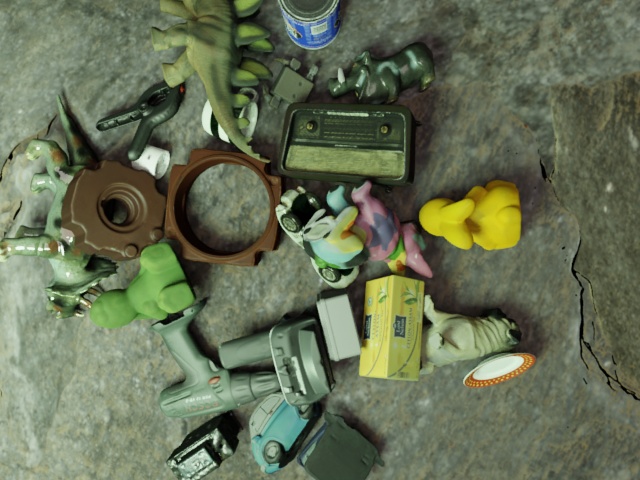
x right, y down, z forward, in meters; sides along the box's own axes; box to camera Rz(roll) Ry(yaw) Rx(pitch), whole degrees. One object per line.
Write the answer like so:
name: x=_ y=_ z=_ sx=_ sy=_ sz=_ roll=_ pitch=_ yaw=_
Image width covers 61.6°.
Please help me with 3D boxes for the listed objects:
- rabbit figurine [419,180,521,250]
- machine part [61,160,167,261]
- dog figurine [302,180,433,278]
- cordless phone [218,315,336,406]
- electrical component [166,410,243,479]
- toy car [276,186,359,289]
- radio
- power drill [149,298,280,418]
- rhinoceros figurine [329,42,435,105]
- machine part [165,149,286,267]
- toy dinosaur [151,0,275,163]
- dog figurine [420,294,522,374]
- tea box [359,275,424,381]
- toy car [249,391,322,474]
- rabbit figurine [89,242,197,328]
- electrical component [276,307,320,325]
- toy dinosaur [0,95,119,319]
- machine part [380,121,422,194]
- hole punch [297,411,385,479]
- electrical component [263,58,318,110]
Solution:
rabbit figurine: x=0.254 y=-0.033 z=0.925 sx=0.173 sy=0.162 sz=0.121 roll=3 pitch=105 yaw=20
machine part: x=-0.350 y=-0.051 z=0.926 sx=0.179 sy=0.056 sz=0.179 roll=10 pitch=75 yaw=-39
dog figurine: x=0.093 y=0.013 z=0.910 sx=0.219 sy=0.108 sz=0.191 roll=45 pitch=59 yaw=-23
cordless phone: x=-0.076 y=0.218 z=0.921 sx=0.184 sy=0.089 sz=0.146 roll=-15 pitch=92 yaw=4
electrical component: x=-0.204 y=0.370 z=0.957 sx=0.115 sy=0.134 sz=0.058 roll=-36 pitch=91 yaw=1
toy car: x=-0.002 y=-0.003 z=0.945 sx=0.073 sy=0.056 sz=0.201 roll=-47 pitch=108 yaw=-31
radio: x=0.050 y=-0.165 z=0.926 sx=0.230 sy=0.073 sz=0.131 roll=6 pitch=90 yaw=16
power drill: x=-0.203 y=0.214 z=0.980 sx=0.232 sy=0.086 sz=0.207 roll=-23 pitch=98 yaw=9
rhinoceros figurine: x=0.110 y=-0.287 z=0.945 sx=0.190 sy=0.073 sz=0.112 roll=-21 pitch=93 yaw=3
machine part: x=-0.167 y=-0.058 z=0.961 sx=0.201 sy=0.087 sz=0.201 roll=7 pitch=94 yaw=2
toy dinosaur: x=-0.179 y=-0.335 z=0.912 sx=0.199 sy=0.105 sz=0.471 roll=-9 pitch=75 yaw=-1
dog figurine: x=0.242 y=0.187 z=0.960 sx=0.190 sy=0.172 sz=0.121 roll=14 pitch=58 yaw=-23
tea box: x=0.123 y=0.152 z=0.923 sx=0.068 sy=0.098 sz=0.169 roll=11 pitch=73 yaw=-23
toy car: x=-0.073 y=0.329 z=0.968 sx=0.103 sy=0.109 sz=0.161 roll=30 pitch=81 yaw=21
rabbit figurine: x=-0.315 y=0.092 z=0.938 sx=0.170 sy=0.159 sz=0.121 roll=-25 pitch=87 yaw=-13
electrical component: x=-0.050 y=0.171 z=0.984 sx=0.075 sy=0.048 sz=0.119 roll=38 pitch=93 yaw=0
toy dinosaur: x=-0.438 y=-0.052 z=0.963 sx=0.192 sy=0.131 sz=0.404 roll=14 pitch=85 yaw=-15
machine part: x=0.128 y=-0.161 z=0.968 sx=0.084 sy=0.039 sz=0.139 roll=30 pitch=95 yaw=6
hole punch: x=0.031 y=0.397 z=0.982 sx=0.142 sy=0.092 sz=0.116 roll=39 pitch=65 yaw=3
electrical component: x=-0.057 y=-0.280 z=0.969 sx=0.078 sy=0.045 sz=0.102 roll=20 pitch=97 yaw=-27
